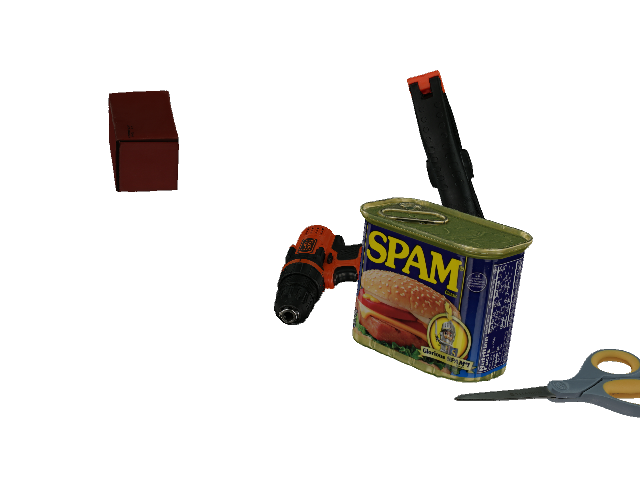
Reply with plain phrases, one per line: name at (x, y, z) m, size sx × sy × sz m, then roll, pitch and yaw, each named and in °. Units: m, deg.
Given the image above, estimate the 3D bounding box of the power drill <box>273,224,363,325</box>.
power drill at (0.048, 0.037, 1.193) m, size 0.188 × 0.057 × 0.184 m, roll 1°, pitch 29°, yaw 11°

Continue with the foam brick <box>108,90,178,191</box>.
foam brick at (-0.149, -0.084, 0.895) m, size 0.053 × 0.051 × 0.078 m, roll -3°, pitch 39°, yaw -13°

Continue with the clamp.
clamp at (0.108, -0.050, 0.874) m, size 0.039 × 0.171 × 0.120 m, roll -20°, pitch 21°, yaw 8°

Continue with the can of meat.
can of meat at (0.068, 0.028, 0.631) m, size 0.102 × 0.084 × 0.057 m, roll 20°, pitch 23°, yaw 40°

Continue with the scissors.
scissors at (0.211, 0.120, 0.931) m, size 0.201 × 0.016 × 0.096 m, roll 6°, pitch 28°, yaw -4°
